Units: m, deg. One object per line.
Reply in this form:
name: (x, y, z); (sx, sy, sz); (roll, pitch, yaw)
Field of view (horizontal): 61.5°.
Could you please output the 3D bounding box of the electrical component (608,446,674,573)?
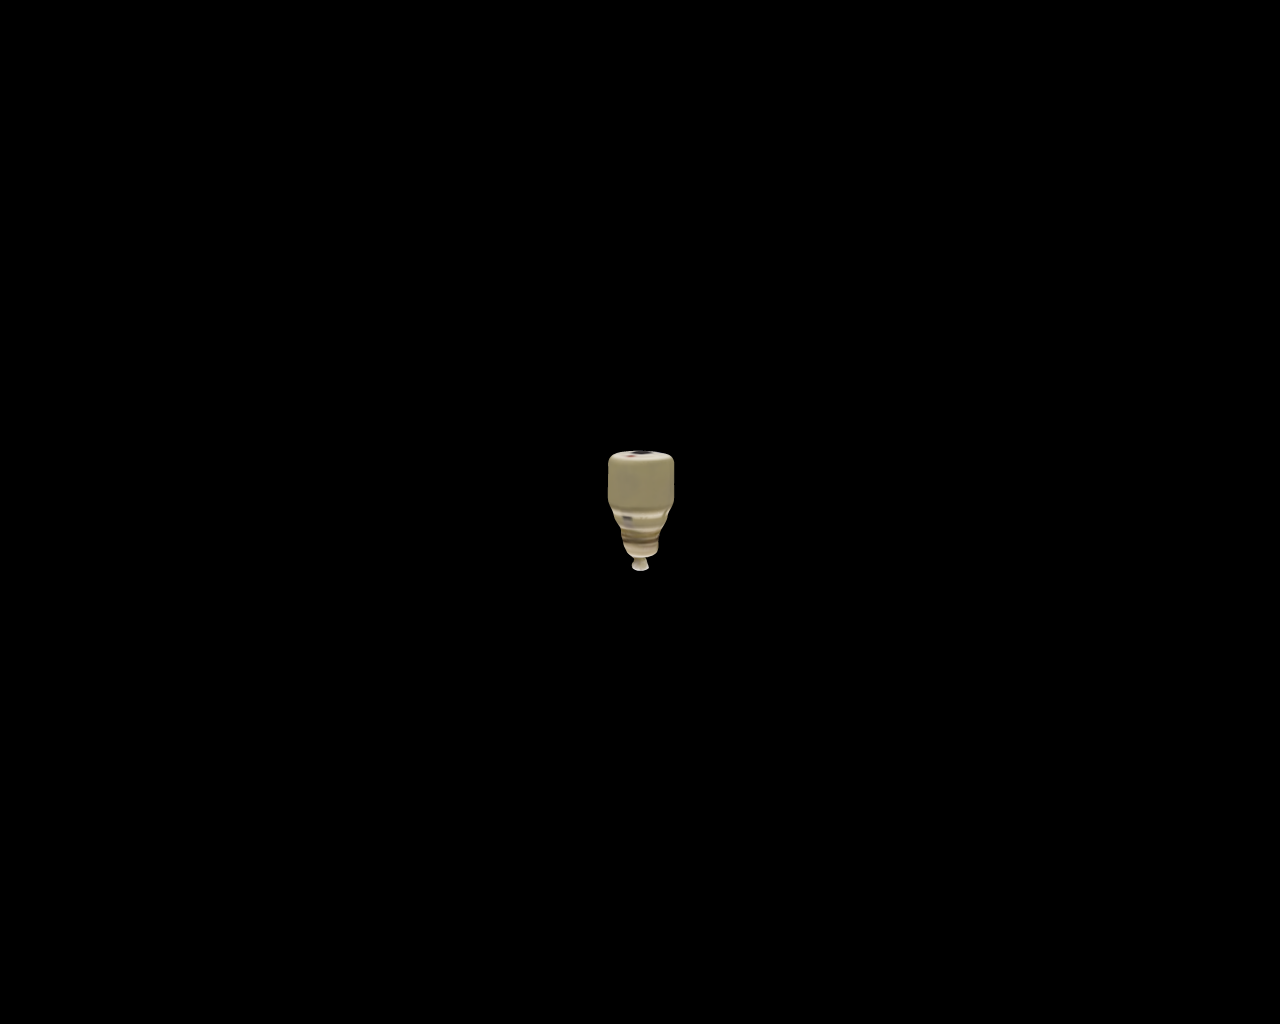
electrical component: (0.001, -0.003, 0.650); (0.040, 0.078, 0.040); (0, 11, 0)
